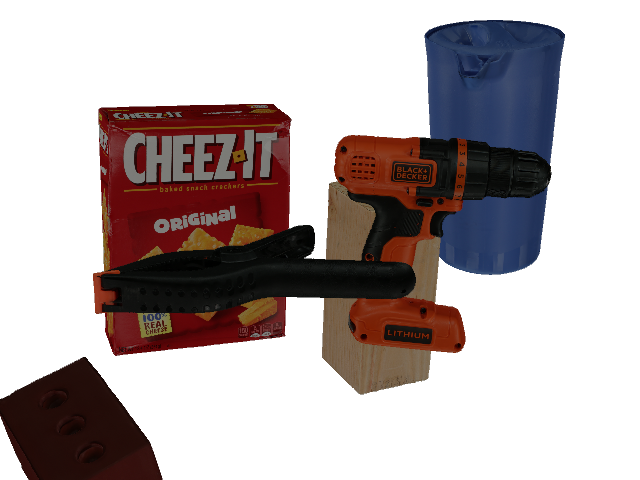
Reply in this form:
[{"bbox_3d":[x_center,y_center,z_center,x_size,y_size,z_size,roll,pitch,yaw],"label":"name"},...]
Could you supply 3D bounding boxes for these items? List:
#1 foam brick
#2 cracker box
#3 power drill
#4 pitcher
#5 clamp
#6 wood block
[{"bbox_3d":[-0.118,0.108,0.531,0.052,0.051,0.078,-27,42,-24],"label":"foam brick"},{"bbox_3d":[-0.113,-0.011,0.963,0.164,0.214,0.072,-4,19,-18],"label":"cracker box"},{"bbox_3d":[0.099,0.001,0.932,0.184,0.188,0.057,5,17,4],"label":"power drill"},{"bbox_3d":[0.176,-0.098,1.079,0.149,0.243,0.145,-11,25,-19],"label":"pitcher"},{"bbox_3d":[-0.050,0.025,0.741,0.209,0.036,0.165,-9,14,-33],"label":"clamp"},{"bbox_3d":[0.063,0.044,1.124,0.090,0.206,0.091,-9,25,-25],"label":"wood block"}]
